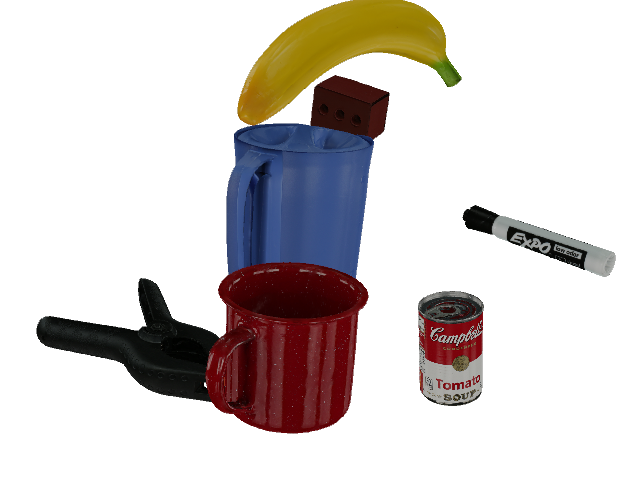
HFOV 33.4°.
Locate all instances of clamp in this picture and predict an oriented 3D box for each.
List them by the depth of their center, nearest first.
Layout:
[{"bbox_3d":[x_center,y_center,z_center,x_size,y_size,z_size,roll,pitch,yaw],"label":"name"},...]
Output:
[{"bbox_3d":[-0.130,0.079,0.866,0.172,0.039,0.120,22,36,25],"label":"clamp"}]

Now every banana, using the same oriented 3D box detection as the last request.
[{"bbox_3d":[0.021,-0.127,0.715,0.197,0.069,0.037,-16,-4,-36],"label":"banana"}]

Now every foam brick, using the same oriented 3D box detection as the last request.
[{"bbox_3d":[0.034,-0.155,1.256,0.078,0.053,0.051,21,33,23],"label":"foam brick"}]

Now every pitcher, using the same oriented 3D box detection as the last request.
[{"bbox_3d":[-0.028,0.013,1.035,0.149,0.243,0.145,-1,17,-14],"label":"pitcher"}]

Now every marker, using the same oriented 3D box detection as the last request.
[{"bbox_3d":[0.157,-0.002,0.784,0.121,0.020,0.020,22,13,35],"label":"marker"}]

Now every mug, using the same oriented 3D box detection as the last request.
[{"bbox_3d":[-0.026,0.071,0.666,0.093,0.081,0.117,18,25,33],"label":"mug"}]

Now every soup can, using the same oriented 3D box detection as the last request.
[{"bbox_3d":[0.137,0.113,1.121,0.068,0.102,0.068,-3,23,1],"label":"soup can"}]
